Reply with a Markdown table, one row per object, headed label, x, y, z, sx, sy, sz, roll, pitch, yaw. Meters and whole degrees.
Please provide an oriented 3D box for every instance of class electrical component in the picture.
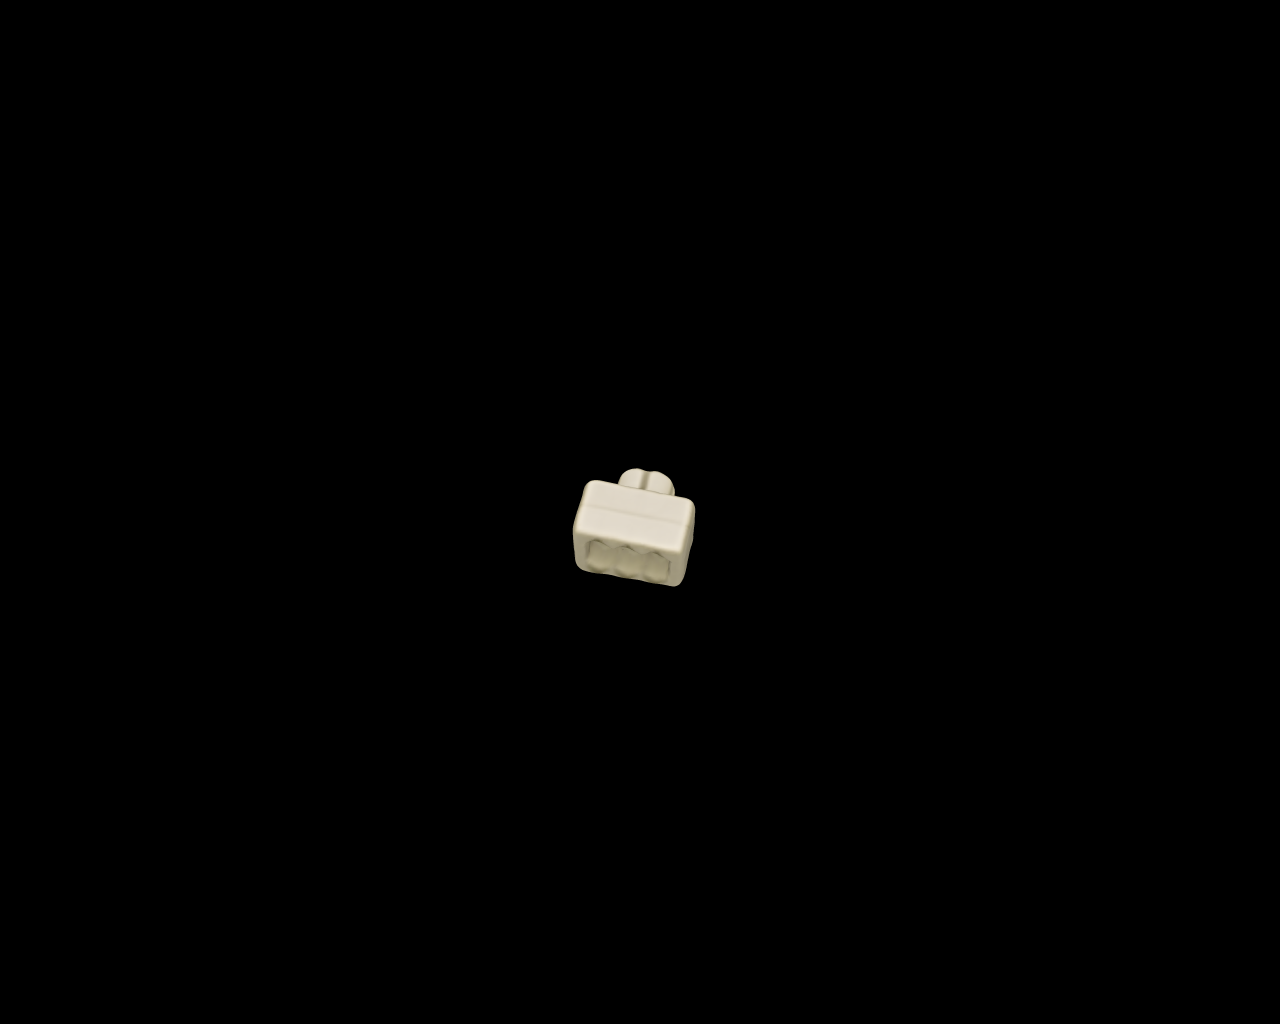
| label | x | y | z | sx | sy | sz | roll | pitch | yaw |
| --- | --- | --- | --- | --- | --- | --- | --- | --- | --- |
| electrical component | 0.001 | -0.003 | 0.650 | 0.066 | 0.077 | 0.047 | 11 | -30 | 7 |
